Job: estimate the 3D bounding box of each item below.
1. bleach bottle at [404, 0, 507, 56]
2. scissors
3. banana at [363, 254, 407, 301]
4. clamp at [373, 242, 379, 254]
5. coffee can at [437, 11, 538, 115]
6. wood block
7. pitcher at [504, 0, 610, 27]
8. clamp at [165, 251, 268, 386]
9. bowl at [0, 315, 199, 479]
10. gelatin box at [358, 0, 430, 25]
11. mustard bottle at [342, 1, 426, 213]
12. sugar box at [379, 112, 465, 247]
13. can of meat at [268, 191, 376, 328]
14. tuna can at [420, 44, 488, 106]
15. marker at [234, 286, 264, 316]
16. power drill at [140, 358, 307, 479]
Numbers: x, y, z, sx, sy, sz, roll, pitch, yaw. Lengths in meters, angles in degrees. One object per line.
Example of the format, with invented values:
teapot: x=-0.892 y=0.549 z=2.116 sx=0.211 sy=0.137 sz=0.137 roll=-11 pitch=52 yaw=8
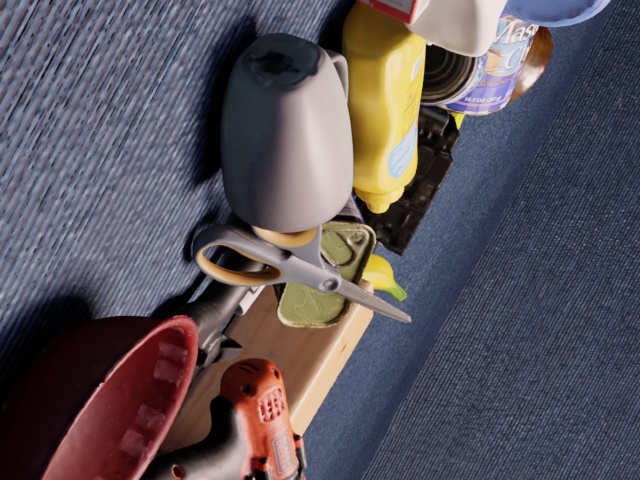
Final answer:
bleach bottle: x=0.136 y=-0.253 z=0.715 sx=0.250 sy=0.068 sz=0.102 roll=-61 pitch=165 yaw=-14
scissors: x=0.008 y=0.012 z=0.743 sx=0.201 sy=0.016 sz=0.096 roll=13 pitch=129 yaw=-32
banana: x=0.011 y=0.055 z=1.032 sx=0.197 sy=0.069 sz=0.037 roll=-22 pitch=173 yaw=-39
clamp: x=0.027 y=0.038 z=1.142 sx=0.164 sy=0.036 sz=0.210 roll=-53 pitch=163 yaw=-27
coffee can: x=0.142 y=-0.197 z=0.946 sx=0.102 sy=0.103 sz=0.140 roll=-50 pitch=163 yaw=-43
wood block: x=-0.043 y=0.116 z=0.910 sx=0.206 sy=0.090 sz=0.091 roll=-57 pitch=166 yaw=-18
pitcher: x=0.199 y=-0.291 z=0.844 sx=0.145 sy=0.149 sz=0.242 roll=114 pitch=0 yaw=-55
clamp: x=-0.088 y=0.075 z=0.760 sx=0.171 sy=0.039 sz=0.120 roll=-44 pitch=153 yaw=-45
bowl: x=-0.134 y=0.101 z=0.591 sx=0.162 sy=0.055 sz=0.162 roll=-57 pitch=167 yaw=-22
gelatin box: x=0.037 y=-0.182 z=0.627 sx=0.030 sy=0.073 sz=0.089 roll=-52 pitch=163 yaw=-41
mustard bottle: x=0.048 y=-0.094 z=0.822 sx=0.192 sy=0.058 sz=0.096 roll=89 pitch=20 yaw=-46
sugar box: x=0.110 y=-0.077 z=1.206 sx=0.093 sy=0.048 sz=0.176 roll=-50 pitch=162 yaw=-43
can of meat: x=-0.005 y=0.001 z=0.803 sx=0.084 sy=0.057 sz=0.102 roll=-109 pitch=-150 yaw=-47
tuna can: x=0.093 y=-0.154 z=0.882 sx=0.086 sy=0.086 sz=0.033 roll=-66 pitch=165 yaw=18
marker: x=-0.038 y=0.013 z=0.871 sx=0.121 sy=0.020 sz=0.020 roll=-53 pitch=165 yaw=-34
power drill: x=-0.087 y=0.199 z=0.765 sx=0.187 sy=0.057 sz=0.184 roll=-29 pitch=120 yaw=-37
